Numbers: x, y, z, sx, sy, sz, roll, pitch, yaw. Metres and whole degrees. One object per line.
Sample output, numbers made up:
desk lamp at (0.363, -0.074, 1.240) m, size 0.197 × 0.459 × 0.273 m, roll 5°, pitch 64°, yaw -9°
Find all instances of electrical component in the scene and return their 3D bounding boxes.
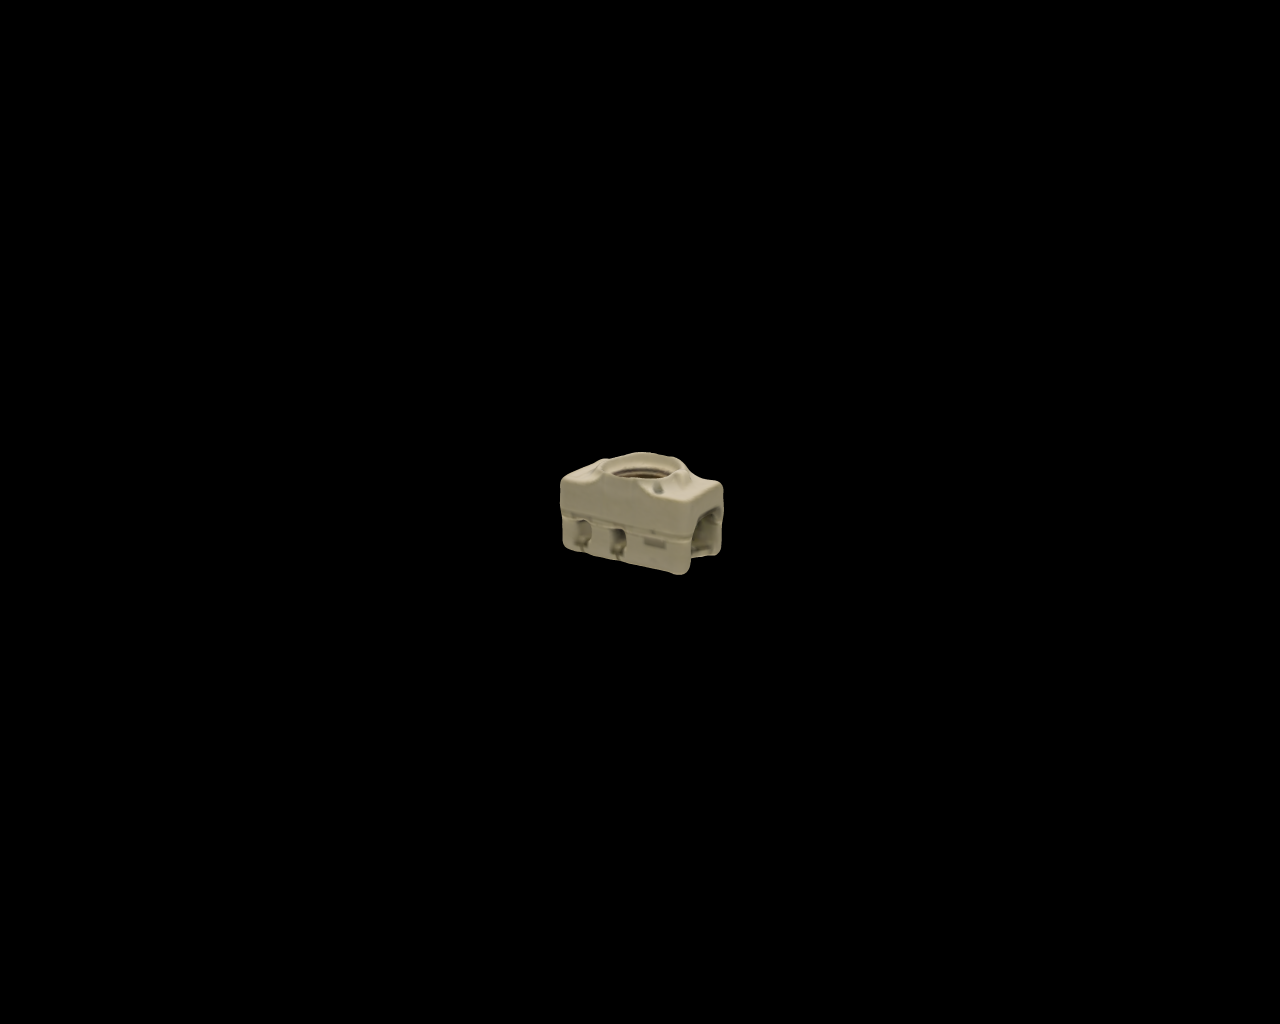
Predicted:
electrical component at (0.001, -0.003, 0.650) m, size 0.089 × 0.055 × 0.050 m, roll 12°, pitch 23°, yaw 31°
